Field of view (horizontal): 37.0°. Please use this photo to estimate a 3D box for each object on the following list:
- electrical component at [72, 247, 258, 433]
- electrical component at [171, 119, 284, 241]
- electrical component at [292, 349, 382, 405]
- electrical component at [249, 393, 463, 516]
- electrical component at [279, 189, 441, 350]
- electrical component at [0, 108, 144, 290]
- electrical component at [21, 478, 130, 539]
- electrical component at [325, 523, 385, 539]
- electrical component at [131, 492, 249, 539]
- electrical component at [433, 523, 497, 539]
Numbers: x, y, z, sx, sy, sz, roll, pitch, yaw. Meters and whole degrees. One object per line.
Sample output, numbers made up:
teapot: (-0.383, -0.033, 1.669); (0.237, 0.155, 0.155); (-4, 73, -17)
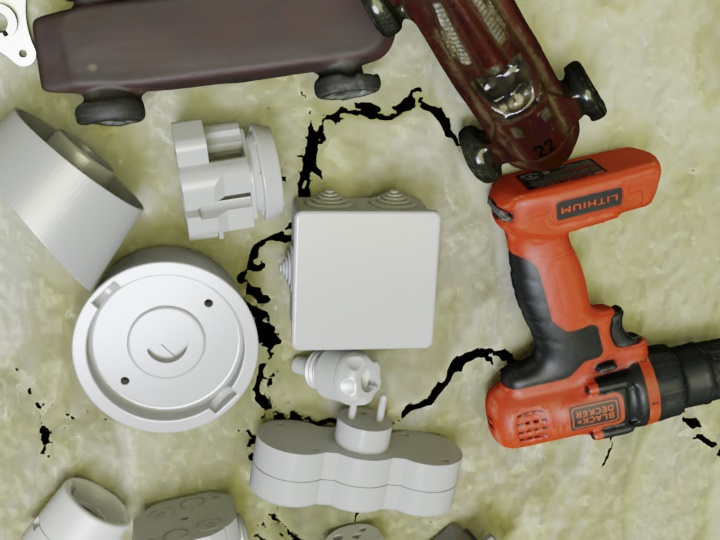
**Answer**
electrical component: (-0.118, 0.038, 0.658); (0.108, 0.060, 0.108); (-3, 108, -9)
electrical component: (-0.077, -0.055, 0.634); (0.057, 0.058, 0.078); (-10, 138, -10)
electrical component: (-0.018, 0.065, 0.687); (0.035, 0.061, 0.035); (-11, 105, -49)
electrical component: (0.001, 0.114, 0.707); (0.138, 0.052, 0.073); (7, 106, -11)
electrical component: (0.000, 0.000, 0.671); (0.100, 0.048, 0.099); (0, 108, -9)
electrical component: (-0.173, -0.042, 0.606); (0.099, 0.099, 0.064); (39, 92, -18)
electrical component: (-0.182, 0.168, 0.694); (0.055, 0.055, 0.047); (34, 96, -18)
electrical component: (0.000, 0.210, 0.742); (0.045, 0.045, 0.055); (-13, 109, -5)
electrical component: (-0.109, 0.183, 0.698); (0.080, 0.080, 0.051); (-11, 104, -6)
electrical component: (0.068, 0.213, 0.744); (0.081, 0.063, 0.042); (-39, 111, 5)
